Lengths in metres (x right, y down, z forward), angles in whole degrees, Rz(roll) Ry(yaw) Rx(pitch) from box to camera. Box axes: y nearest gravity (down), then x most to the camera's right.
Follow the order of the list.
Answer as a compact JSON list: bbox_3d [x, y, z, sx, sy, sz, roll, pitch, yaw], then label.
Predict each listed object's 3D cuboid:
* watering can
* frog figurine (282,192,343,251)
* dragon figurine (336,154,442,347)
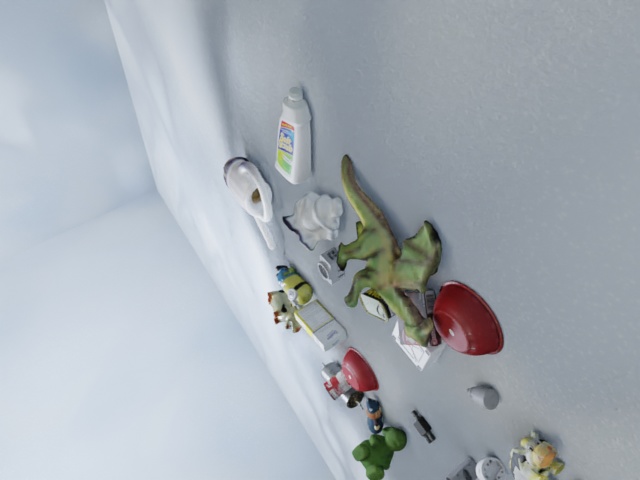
[{"bbox_3d":[-0.218,-0.130,1.675,0.228,0.105,0.339,48,156,34],"label":"watering can"},{"bbox_3d":[0.004,-0.065,1.286,0.157,0.123,0.139,-42,64,32],"label":"frog figurine"},{"bbox_3d":[0.146,0.014,1.025,0.241,0.123,0.410,-8,92,48],"label":"dragon figurine"}]
